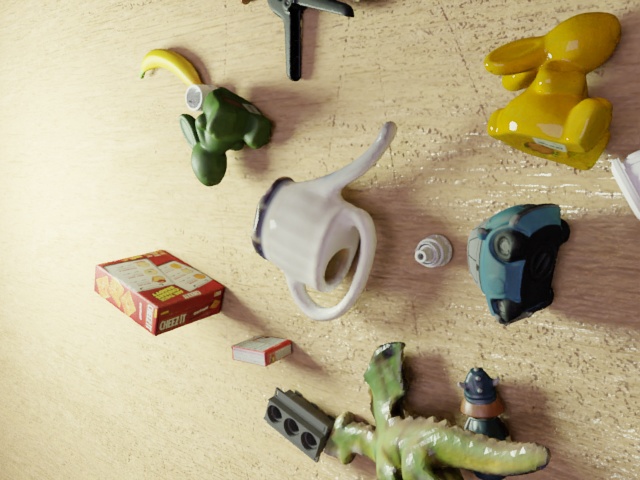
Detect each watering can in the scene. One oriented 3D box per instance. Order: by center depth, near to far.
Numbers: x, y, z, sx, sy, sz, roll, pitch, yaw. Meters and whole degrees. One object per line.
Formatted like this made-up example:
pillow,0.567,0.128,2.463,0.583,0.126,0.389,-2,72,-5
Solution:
watering can,0.003,-0.042,0.826,0.226,0.343,0.104,26,22,32

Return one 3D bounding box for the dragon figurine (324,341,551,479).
dragon figurine,0.129,0.267,0.755,0.122,0.247,0.402,1,-37,-37
